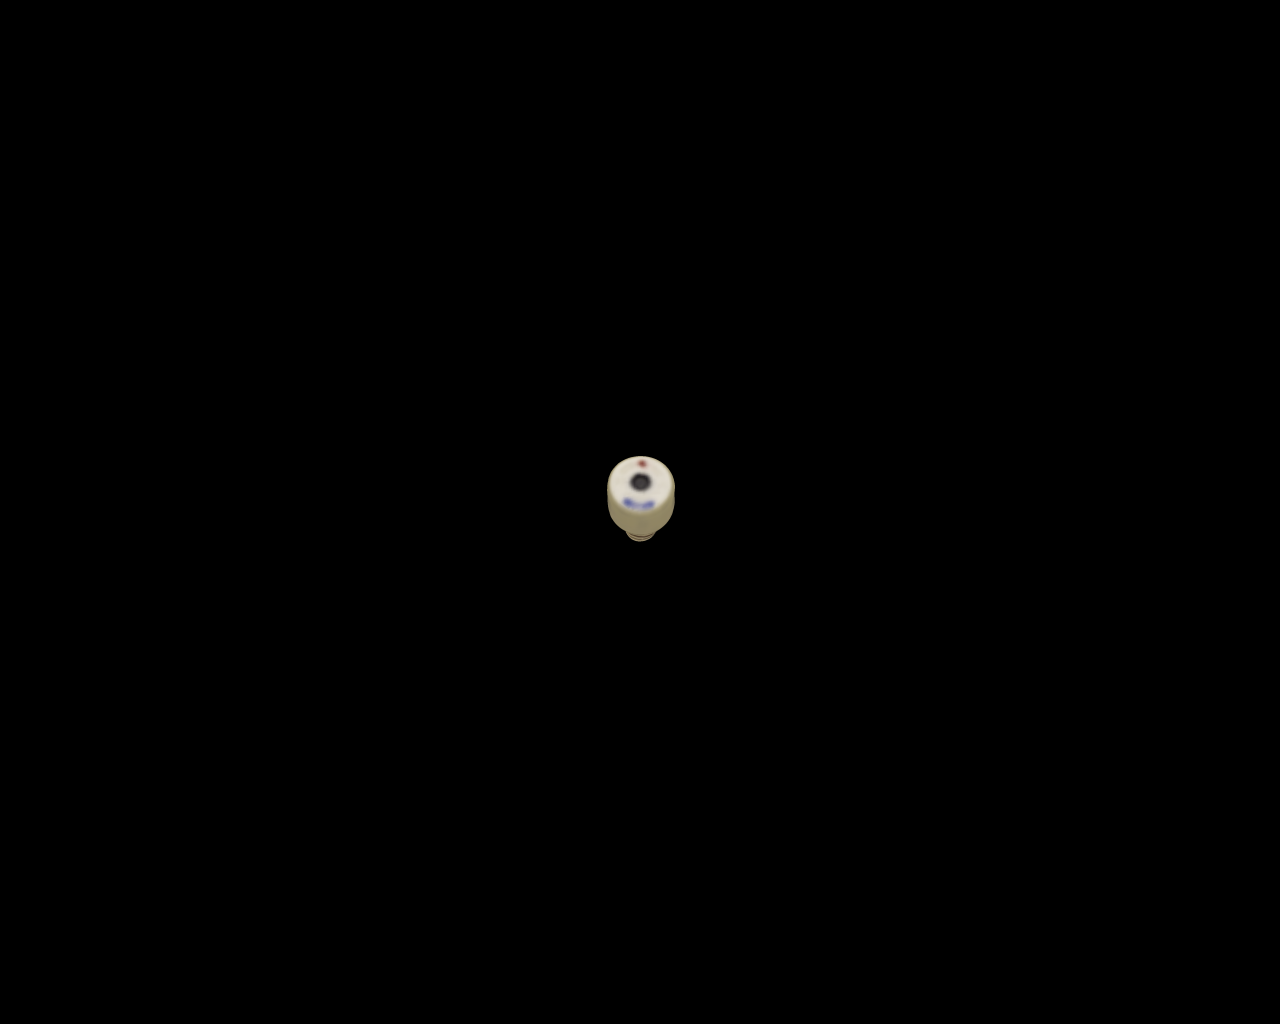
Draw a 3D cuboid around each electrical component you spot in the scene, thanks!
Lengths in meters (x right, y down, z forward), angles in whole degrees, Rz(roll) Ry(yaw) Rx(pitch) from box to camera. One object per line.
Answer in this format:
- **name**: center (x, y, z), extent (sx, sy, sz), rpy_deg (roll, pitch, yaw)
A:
- **electrical component**: center (0.001, -0.003, 0.650), extent (0.040, 0.040, 0.078), rpy_deg (0, -26, 0)
